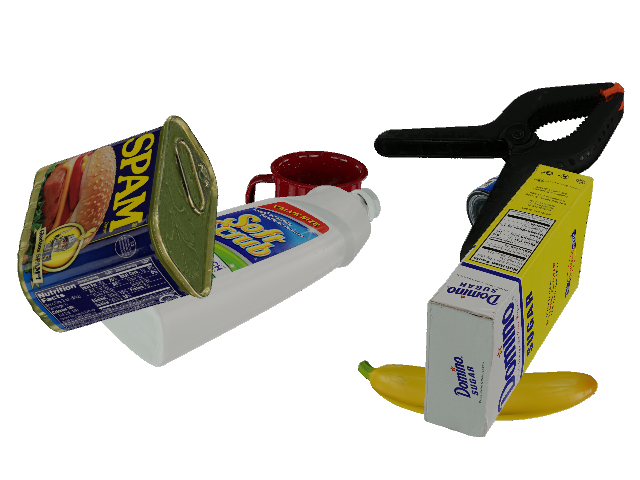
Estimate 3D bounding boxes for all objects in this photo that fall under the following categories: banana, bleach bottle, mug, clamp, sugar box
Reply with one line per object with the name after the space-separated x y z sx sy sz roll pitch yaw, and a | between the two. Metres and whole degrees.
0.126 0.118 0.863 0.198 0.037 0.069 5 27 8 | banana
-0.055 0.008 0.850 0.250 0.068 0.103 -26 49 -36 | bleach bottle
-0.015 -0.034 1.032 0.117 0.081 0.093 5 26 4 | mug
0.167 -0.068 0.894 0.210 0.165 0.036 -22 -39 -2 | clamp
0.120 0.033 0.667 0.048 0.093 0.176 15 37 23 | sugar box

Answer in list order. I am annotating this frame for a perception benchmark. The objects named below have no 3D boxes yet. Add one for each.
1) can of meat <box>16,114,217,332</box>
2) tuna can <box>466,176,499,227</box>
-0.104 -0.008 0.554 0.084 0.102 0.057 -17 -46 15 | can of meat
0.206 -0.028 1.219 0.033 0.086 0.086 -31 13 -23 | tuna can
